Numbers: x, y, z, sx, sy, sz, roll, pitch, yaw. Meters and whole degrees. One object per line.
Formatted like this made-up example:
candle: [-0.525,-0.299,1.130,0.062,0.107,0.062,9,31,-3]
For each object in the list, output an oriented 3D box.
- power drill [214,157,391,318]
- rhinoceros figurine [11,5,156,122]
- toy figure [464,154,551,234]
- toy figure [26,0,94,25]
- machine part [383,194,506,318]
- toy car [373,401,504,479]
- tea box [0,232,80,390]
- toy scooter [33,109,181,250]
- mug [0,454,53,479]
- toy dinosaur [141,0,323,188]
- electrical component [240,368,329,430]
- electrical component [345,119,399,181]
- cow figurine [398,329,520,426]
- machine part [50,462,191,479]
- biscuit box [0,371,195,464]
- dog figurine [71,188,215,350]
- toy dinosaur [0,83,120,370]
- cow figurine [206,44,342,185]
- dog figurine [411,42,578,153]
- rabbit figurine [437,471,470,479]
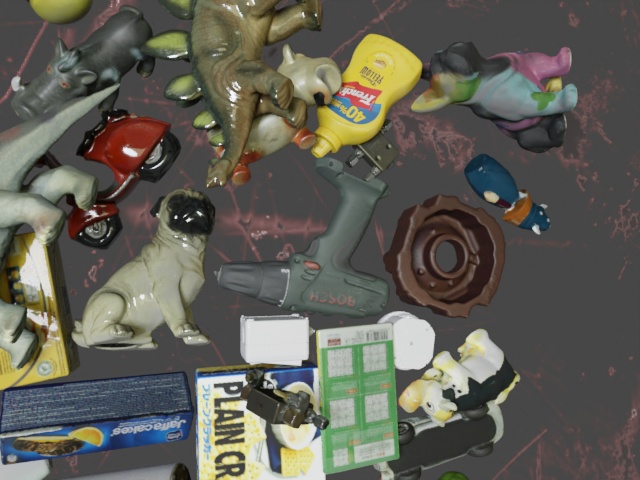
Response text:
power drill: [-0.001,-0.002,0.715,0.232,0.086,0.207,20,78,-14]
rhinoceros figurine: [-0.273,-0.198,0.637,0.073,0.112,0.190,46,69,-11]
toy figure: [0.283,-0.065,0.806,0.154,0.058,0.064,41,84,-14]
toy figure: [-0.348,-0.344,0.642,0.089,0.082,0.180,-42,106,6]
machine part: [0.180,0.024,0.774,0.179,0.056,0.179,1,86,-16]
toy car: [0.166,0.278,0.757,0.202,0.056,0.073,-13,96,-14]
tea box: [-0.348,0.080,0.623,0.098,0.068,0.169,-9,90,-13]
toy scooter: [-0.268,-0.091,0.653,0.135,0.075,0.184,37,83,-10]
mug: [-0.369,0.251,0.610,0.107,0.081,0.109,-15,74,-25]
toy dinosaur: [-0.103,-0.270,0.648,0.199,0.105,0.471,1,68,13]
electrical component: [-0.046,0.183,0.617,0.078,0.102,0.045,18,85,-40]
electrical component: [0.082,-0.128,0.772,0.063,0.021,0.094,44,77,-9]
cow figurine: [0.189,0.200,0.730,0.167,0.068,0.098,-29,63,-25]
machine part: [-0.238,0.303,0.612,0.243,0.079,0.079,-10,90,4]
biscuit box: [-0.251,0.202,0.619,0.203,0.063,0.059,1,129,-25]
dog figurine: [-0.213,0.033,0.658,0.172,0.121,0.190,-2,72,-15]
toy dinosaur: [-0.357,-0.001,0.537,0.192,0.131,0.404,20,76,-11]
cow figurine: [-0.058,-0.173,0.700,0.195,0.085,0.127,-31,59,-1]
dog figurine: [0.245,-0.207,0.782,0.219,0.191,0.108,4,66,14]
rabbit figurine: [0.154,0.396,0.712,0.170,0.121,0.159,-41,104,-11]
